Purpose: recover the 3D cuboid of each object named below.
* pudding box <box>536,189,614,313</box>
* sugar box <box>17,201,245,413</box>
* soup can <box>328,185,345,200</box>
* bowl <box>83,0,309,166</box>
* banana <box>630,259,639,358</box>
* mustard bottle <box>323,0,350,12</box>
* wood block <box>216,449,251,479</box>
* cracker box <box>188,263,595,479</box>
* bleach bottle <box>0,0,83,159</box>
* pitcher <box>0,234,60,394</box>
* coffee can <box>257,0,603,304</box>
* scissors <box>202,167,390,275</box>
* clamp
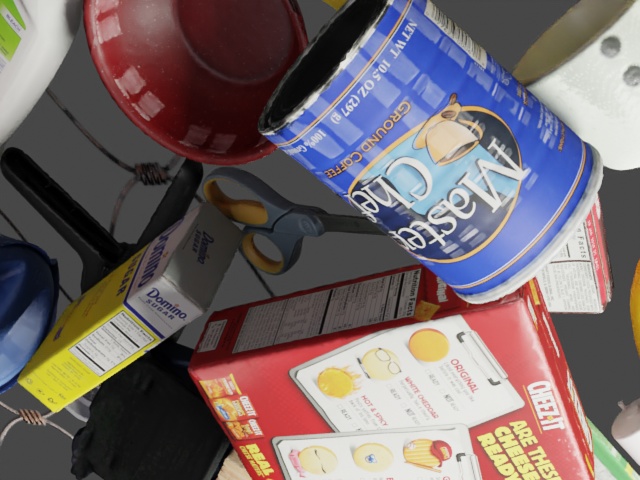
[{"bbox_3d":[0.120,0.000,0.666,0.114,0.039,0.090,-2,119,28],"label":"pudding box"},{"bbox_3d":[-0.136,0.049,0.762,0.048,0.093,0.176,42,125,-15],"label":"sugar box"},{"bbox_3d":[0.059,-0.060,0.641,0.102,0.068,0.068,-2,119,29],"label":"soup can"},{"bbox_3d":[-0.067,-0.130,0.673,0.162,0.055,0.162,15,126,21],"label":"bowl"},{"bbox_3d":[0.246,0.092,0.661,0.198,0.037,0.070,45,112,-6],"label":"banana"},{"bbox_3d":[0.070,-0.196,0.528,0.058,0.096,0.192,30,138,-32],"label":"mustard bottle"},{"bbox_3d":[0.023,0.220,0.832,0.206,0.090,0.090,30,131,8],"label":"wood block"},{"bbox_3d":[0.049,0.102,0.679,0.214,0.072,0.164,-14,121,20],"label":"cracker box"},{"bbox_3d":[-0.215,-0.144,0.742,0.251,0.068,0.102,-35,97,38],"label":"bleach bottle"},{"bbox_3d":[-0.350,0.033,0.870,0.243,0.145,0.149,20,173,27],"label":"pitcher"},{"bbox_3d":[0.055,-0.050,0.531,0.140,0.102,0.103,39,132,-16],"label":"coffee can"},{"bbox_3d":[-0.005,0.001,0.714,0.202,0.016,0.096,21,142,39],"label":"scissors"},{"bbox_3d":[-0.141,0.016,0.823,0.165,0.036,0.210,-2,123,24],"label":"clamp"}]
